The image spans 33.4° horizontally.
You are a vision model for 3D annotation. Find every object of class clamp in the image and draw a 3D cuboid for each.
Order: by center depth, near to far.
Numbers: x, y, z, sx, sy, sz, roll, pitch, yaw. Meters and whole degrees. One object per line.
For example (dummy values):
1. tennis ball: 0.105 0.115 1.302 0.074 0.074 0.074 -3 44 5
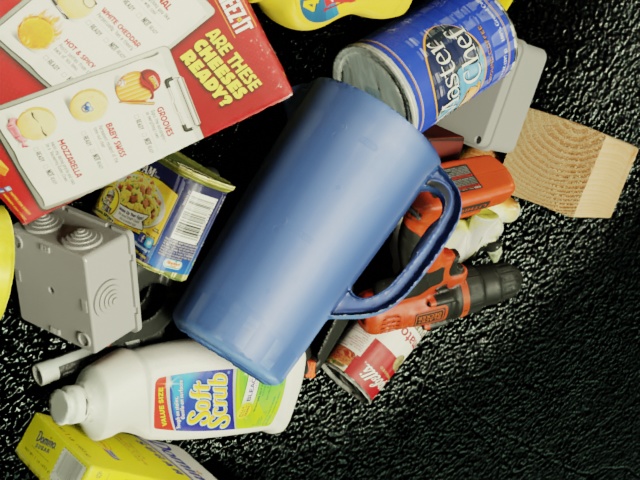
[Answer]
1. clamp: -0.124 0.032 0.910 0.171 0.039 0.120 -48 133 -18
2. clamp: 0.010 0.033 1.046 0.164 0.036 0.210 -13 119 -41

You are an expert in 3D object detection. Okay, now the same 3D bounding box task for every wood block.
1. wood block: 0.272 -0.080 1.160 0.205 0.090 0.091 -3 114 -65

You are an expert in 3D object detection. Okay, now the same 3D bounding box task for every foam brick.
1. foam brick: 0.089 -0.087 1.027 0.052 0.078 0.051 -8 119 -41

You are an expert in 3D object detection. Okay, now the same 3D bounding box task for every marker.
1. marker: -0.183 0.093 0.898 0.120 0.020 0.020 -19 124 -37

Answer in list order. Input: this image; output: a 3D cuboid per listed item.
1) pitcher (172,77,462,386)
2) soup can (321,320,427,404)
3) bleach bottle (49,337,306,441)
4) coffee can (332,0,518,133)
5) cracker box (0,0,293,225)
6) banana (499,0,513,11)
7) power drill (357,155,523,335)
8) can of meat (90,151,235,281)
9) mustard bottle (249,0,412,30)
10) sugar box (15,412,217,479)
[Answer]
1. pitcher: -0.006 0.001 0.890 0.144 0.149 0.242 40 78 -38
2. soup can: 0.057 0.111 1.113 0.102 0.069 0.068 -49 138 -14
3. bleach bottle: -0.124 0.136 0.934 0.250 0.068 0.103 -2 116 -48
4. coffee can: 0.096 -0.160 0.973 0.140 0.103 0.103 -35 133 -27
5. cracker box: -0.149 -0.125 0.708 0.214 0.072 0.164 -26 135 4
6. banana: 0.200 -0.274 1.045 0.037 0.070 0.198 40 87 -12
7. power drill: 0.130 0.008 1.028 0.184 0.057 0.188 -13 136 -21
8. can of meat: -0.126 -0.027 0.826 0.057 0.102 0.084 18 100 -52
9. mustard bottle: -0.002 -0.223 0.874 0.191 0.058 0.096 -18 122 -38
10. sugar box: -0.165 0.202 0.923 0.176 0.093 0.048 24 95 -50
